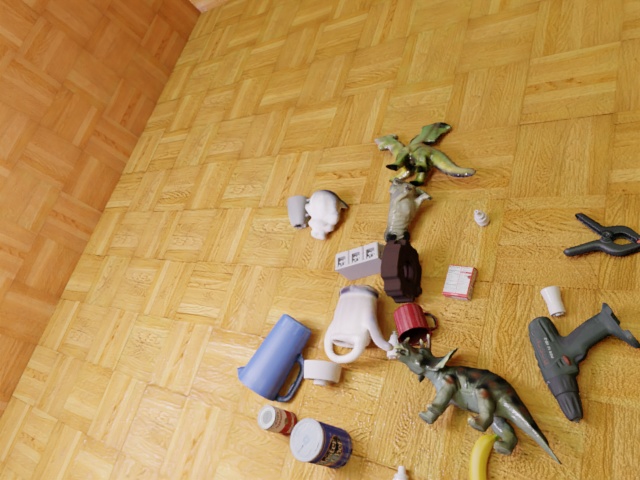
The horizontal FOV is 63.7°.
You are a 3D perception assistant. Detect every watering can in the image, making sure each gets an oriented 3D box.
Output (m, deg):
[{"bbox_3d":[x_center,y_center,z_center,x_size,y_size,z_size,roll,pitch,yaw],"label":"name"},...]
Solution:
[{"bbox_3d":[0.115,0.228,1.426,0.343,0.103,0.228,-27,43,57],"label":"watering can"}]

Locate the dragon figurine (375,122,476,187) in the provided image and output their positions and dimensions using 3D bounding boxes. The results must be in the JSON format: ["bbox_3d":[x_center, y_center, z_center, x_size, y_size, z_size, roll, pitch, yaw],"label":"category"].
[{"bbox_3d":[0.338,-0.291,1.635,0.411,0.120,0.247,8,61,40],"label":"dragon figurine"}]

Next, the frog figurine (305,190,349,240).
[{"bbox_3d":[0.005,-0.088,1.756,0.138,0.120,0.161,26,69,26],"label":"frog figurine"}]
